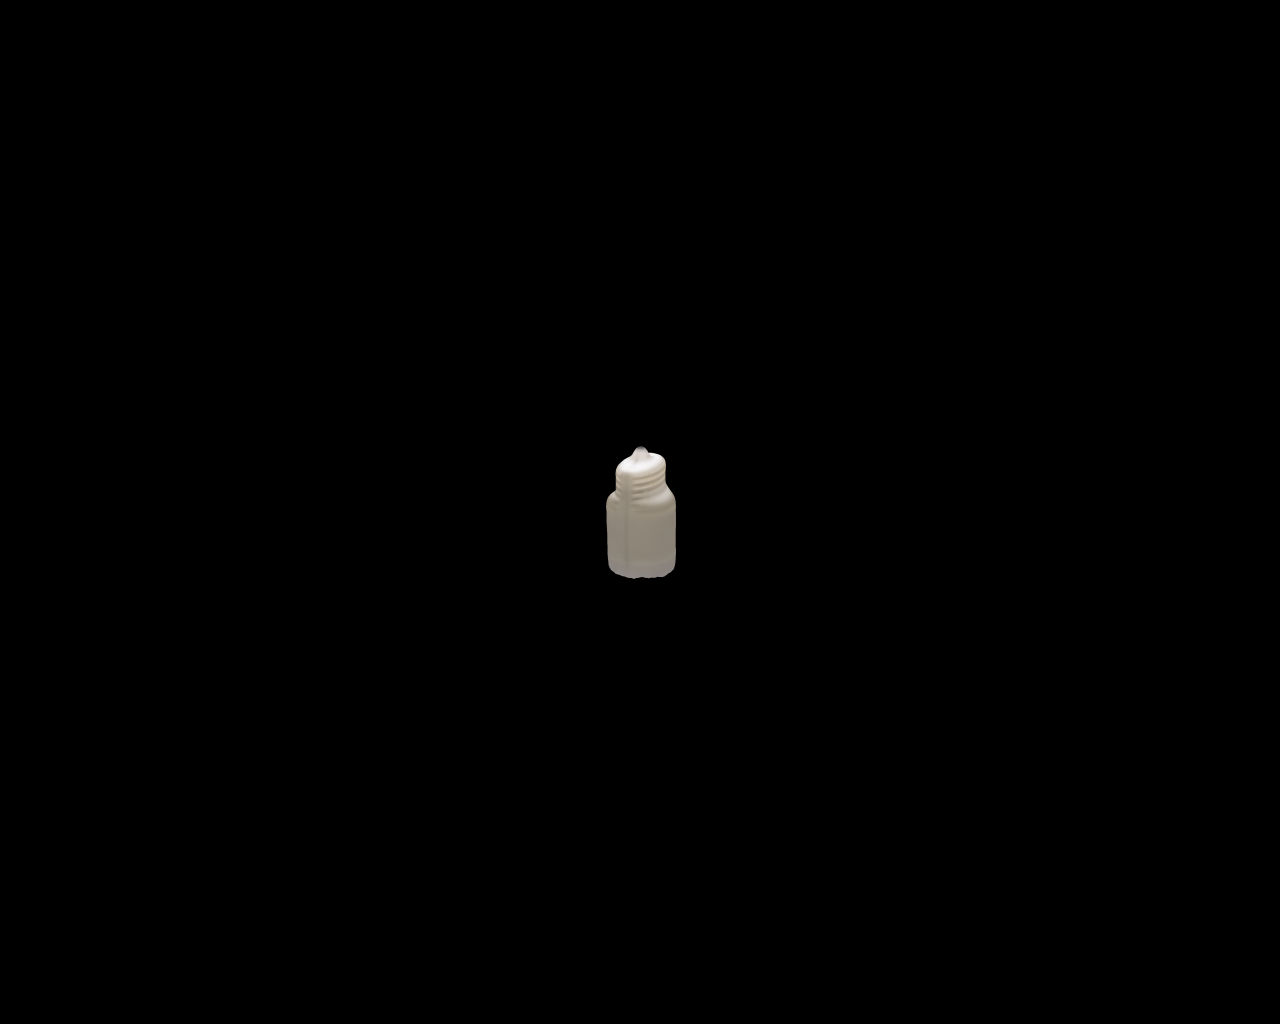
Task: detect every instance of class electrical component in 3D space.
[{"bbox_3d":[0.001,-0.003,0.650,0.043,0.080,0.043,0,22,0],"label":"electrical component"}]
